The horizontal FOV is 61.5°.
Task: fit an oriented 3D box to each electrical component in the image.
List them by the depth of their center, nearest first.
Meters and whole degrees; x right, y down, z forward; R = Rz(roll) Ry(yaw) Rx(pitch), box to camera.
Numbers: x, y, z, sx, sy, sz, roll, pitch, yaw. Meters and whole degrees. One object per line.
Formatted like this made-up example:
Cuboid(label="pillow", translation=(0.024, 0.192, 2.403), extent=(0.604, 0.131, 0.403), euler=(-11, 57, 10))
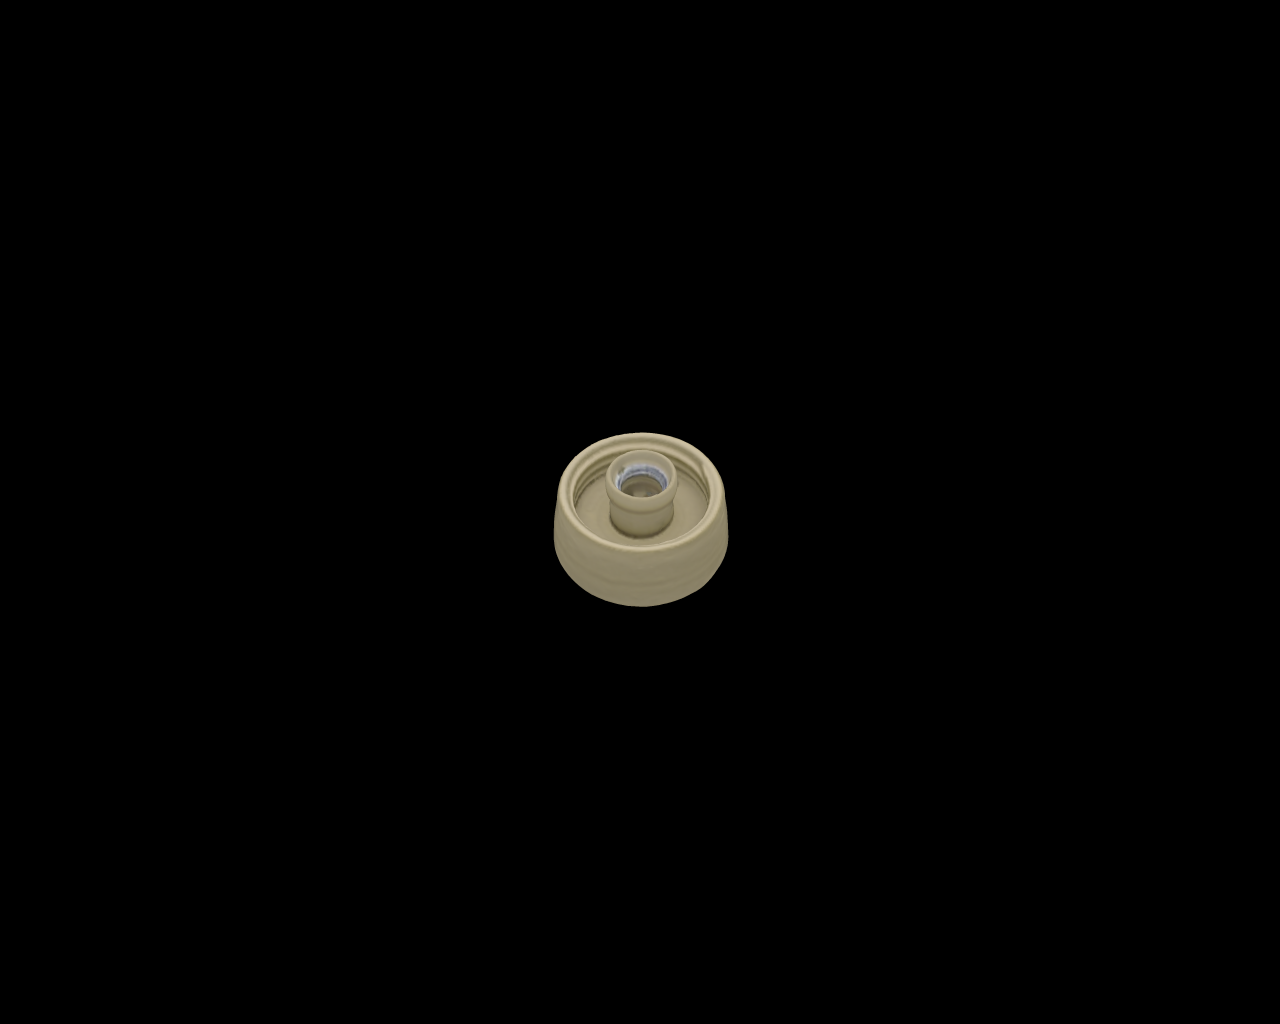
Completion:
Cuboid(label="electrical component", translation=(0.001, -0.003, 0.650), extent=(0.108, 0.108, 0.060), euler=(0, -43, 0))
